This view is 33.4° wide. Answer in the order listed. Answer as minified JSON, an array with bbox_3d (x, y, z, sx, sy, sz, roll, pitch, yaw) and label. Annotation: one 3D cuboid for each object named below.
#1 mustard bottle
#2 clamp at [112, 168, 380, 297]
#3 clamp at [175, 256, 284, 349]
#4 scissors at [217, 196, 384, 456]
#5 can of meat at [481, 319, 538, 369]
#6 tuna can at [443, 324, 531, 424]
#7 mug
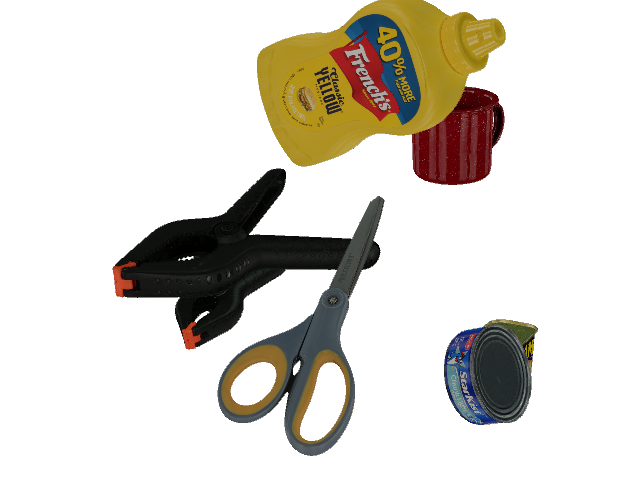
[{"bbox_3d":[0.045,-0.119,0.759,0.192,0.096,0.058,-14,6,39],"label":"mustard bottle"},{"bbox_3d":[-0.077,-0.001,0.898,0.209,0.036,0.165,-15,34,-21],"label":"clamp"},{"bbox_3d":[-0.110,0.063,1.252,0.120,0.039,0.171,-4,37,16],"label":"clamp"},{"bbox_3d":[-0.011,0.048,0.703,0.096,0.201,0.016,0,-39,9],"label":"scissors"},{"bbox_3d":[0.203,0.143,1.196,0.058,0.084,0.101,8,14,26],"label":"can of meat"},{"bbox_3d":[0.146,0.118,0.934,0.085,0.086,0.034,0,-12,-46],"label":"tuna can"},{"bbox_3d":[0.145,-0.111,1.107,0.117,0.081,0.093,-20,29,-34],"label":"mug"}]
